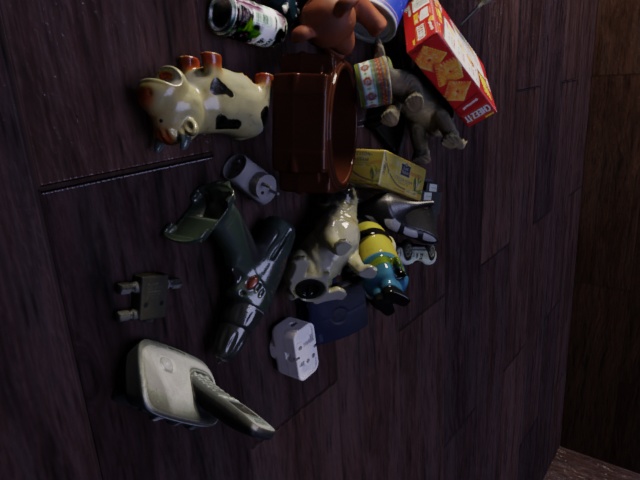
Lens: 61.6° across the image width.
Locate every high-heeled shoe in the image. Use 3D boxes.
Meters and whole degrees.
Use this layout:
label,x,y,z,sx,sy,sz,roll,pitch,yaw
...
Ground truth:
label,x,y,z,sx,sy,sz,roll,pitch,yaw
high-heeled shoe,0.157,-0.032,1.070,0.248,0.145,0.086,60,24,-68

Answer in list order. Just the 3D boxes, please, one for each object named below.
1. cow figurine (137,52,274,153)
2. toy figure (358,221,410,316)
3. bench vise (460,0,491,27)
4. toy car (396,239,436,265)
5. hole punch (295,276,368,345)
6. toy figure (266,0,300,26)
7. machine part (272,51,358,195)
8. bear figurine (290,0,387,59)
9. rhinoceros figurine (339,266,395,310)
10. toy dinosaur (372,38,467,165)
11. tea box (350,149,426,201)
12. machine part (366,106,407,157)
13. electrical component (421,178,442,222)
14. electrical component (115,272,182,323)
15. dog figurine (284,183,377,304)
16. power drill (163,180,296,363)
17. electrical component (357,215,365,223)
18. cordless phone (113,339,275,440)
label,x,y,z,sx,sy,sz,roll,pitch,yaw
cow figurine,-0.146,-0.170,0.688,0.195,0.086,0.127,-1,93,-54
toy figure,0.101,0.040,0.919,0.180,0.082,0.089,-99,168,-52
bench vise,0.230,-0.530,1.003,0.129,0.240,0.223,-46,-179,18
toy car,0.189,0.028,1.175,0.201,0.074,0.056,2,96,-53
hole punch,0.022,0.122,0.971,0.116,0.092,0.142,-34,127,-39
toy figure,-0.054,-0.392,0.776,0.064,0.058,0.154,-16,116,-44
machine part,0.000,-0.173,0.818,0.201,0.087,0.200,-28,121,-71
bear figurine,0.030,-0.319,0.804,0.131,0.120,0.196,48,23,-30
rhinoceros figurine,0.099,0.076,1.079,0.112,0.073,0.190,-58,139,-14
toy dinosaur,0.214,-0.260,1.073,0.470,0.105,0.198,34,47,-51
tea box,0.122,-0.124,1.034,0.169,0.098,0.068,9,92,-55
machine part,0.138,-0.215,1.086,0.138,0.039,0.084,40,72,-51
electrical component,0.225,-0.075,1.215,0.115,0.058,0.134,1,97,-55
electrical component,-0.220,0.075,0.694,0.094,0.021,0.063,-5,102,-53
dog figurine,0.002,-0.001,0.915,0.121,0.172,0.191,57,15,-39
power drill,-0.126,0.035,0.762,0.207,0.086,0.232,53,55,-40
electrical component,0.053,-0.031,1.013,0.078,0.045,0.102,49,53,-15
cordless phone,-0.155,0.204,0.675,0.146,0.184,0.088,42,70,-49
